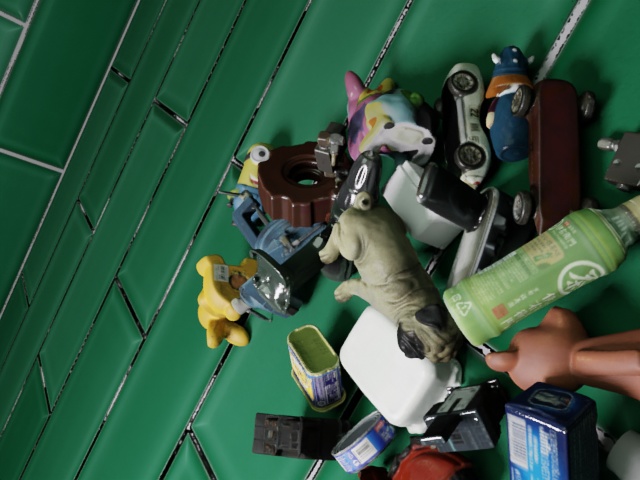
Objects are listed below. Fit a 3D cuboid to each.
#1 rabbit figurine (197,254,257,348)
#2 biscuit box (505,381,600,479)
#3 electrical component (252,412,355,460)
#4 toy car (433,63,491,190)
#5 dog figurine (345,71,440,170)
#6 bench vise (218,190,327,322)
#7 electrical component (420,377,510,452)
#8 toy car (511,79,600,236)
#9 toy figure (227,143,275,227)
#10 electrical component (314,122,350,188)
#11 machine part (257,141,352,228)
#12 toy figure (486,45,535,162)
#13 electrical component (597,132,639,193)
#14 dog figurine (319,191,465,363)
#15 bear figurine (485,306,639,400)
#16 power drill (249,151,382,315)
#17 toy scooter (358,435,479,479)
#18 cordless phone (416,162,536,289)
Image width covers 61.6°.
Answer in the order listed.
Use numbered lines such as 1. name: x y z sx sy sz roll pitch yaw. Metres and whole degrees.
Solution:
1. rabbit figurine: -0.182 0.129 1.041 0.173 0.122 0.162 -45 53 46
2. biscuit box: 0.215 0.236 0.491 0.059 0.063 0.202 7 108 51
3. electrical component: -0.030 0.283 0.775 0.134 0.114 0.058 -14 62 43
4. toy car: 0.196 -0.148 0.737 0.073 0.056 0.202 112 160 -67
5. dog figurine: 0.096 -0.199 0.828 0.191 0.108 0.219 113 156 -54
6. bench vise: -0.091 0.012 0.942 0.223 0.128 0.241 -47 61 14
7. electrical component: 0.158 0.202 0.592 0.075 0.119 0.047 -26 92 37
8. toy car: 0.270 -0.094 0.625 0.053 0.089 0.202 98 177 -75
9. toy figure: -0.135 -0.111 1.093 0.089 0.082 0.180 18 90 49
10. electrical component: 0.024 -0.132 0.824 0.045 0.102 0.078 21 59 19
11. machine part: -0.021 -0.098 0.896 0.056 0.179 0.179 89 161 -45
12. toy figure: 0.247 -0.179 0.699 0.058 0.064 0.154 -25 57 54
13. electrical component: 0.342 -0.083 0.582 0.094 0.021 0.063 30 98 50
14. dog figurine: 0.101 0.042 0.659 0.121 0.172 0.191 -32 32 -18
15. bear figurine: 0.272 0.097 0.516 0.196 0.120 0.132 1 71 54
16. power drill: -0.002 -0.002 0.763 0.086 0.207 0.231 34 144 22
17. toy scooter: 0.105 0.302 0.648 0.183 0.075 0.135 -61 38 17
18. cordless phone: 0.162 -0.003 0.626 0.089 0.184 0.146 18 88 46
